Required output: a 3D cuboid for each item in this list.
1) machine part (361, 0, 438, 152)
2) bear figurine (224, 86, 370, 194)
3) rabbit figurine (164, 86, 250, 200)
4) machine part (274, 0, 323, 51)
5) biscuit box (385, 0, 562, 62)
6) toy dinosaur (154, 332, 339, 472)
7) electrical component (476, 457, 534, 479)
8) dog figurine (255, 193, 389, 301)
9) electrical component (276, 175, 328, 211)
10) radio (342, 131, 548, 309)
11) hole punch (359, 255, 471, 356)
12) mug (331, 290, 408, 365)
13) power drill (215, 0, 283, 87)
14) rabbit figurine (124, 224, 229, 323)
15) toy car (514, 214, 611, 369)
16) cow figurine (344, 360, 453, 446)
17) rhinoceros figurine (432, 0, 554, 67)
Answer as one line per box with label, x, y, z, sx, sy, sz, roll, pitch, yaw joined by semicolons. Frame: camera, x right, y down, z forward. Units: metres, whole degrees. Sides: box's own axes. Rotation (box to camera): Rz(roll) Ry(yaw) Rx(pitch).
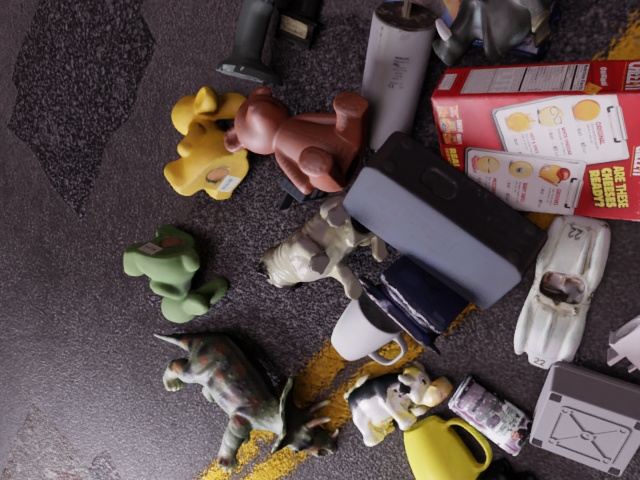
machine part;0.091;-0.198;0.667;0.079;0.079;0.243;33;142;21
bear figurine;-0.039;-0.144;0.692;0.196;0.132;0.120;32;81;15
rabbit figurine;-0.188;-0.172;0.858;0.162;0.122;0.173;-52;54;35
machine part;-0.021;-0.347;0.763;0.084;0.039;0.138;31;117;31
biscuit box;0.178;-0.270;0.646;0.203;0.059;0.062;24;111;24
toy dinosaur;-0.149;0.238;0.927;0.405;0.131;0.192;41;106;22
electrical component;0.249;0.374;0.746;0.134;0.058;0.115;-38;83;32
dog figurine;-0.005;-0.003;0.806;0.121;0.172;0.191;49;157;-28
electrical component;-0.020;-0.083;0.797;0.048;0.075;0.119;39;113;19
radio;0.146;-0.023;0.656;0.230;0.073;0.131;35;156;7
hole punch;0.138;0.071;0.717;0.142;0.116;0.092;46;111;14
mug;0.073;0.138;0.793;0.109;0.081;0.107;45;131;6
power drill;-0.073;-0.318;0.724;0.232;0.086;0.207;26;112;52
rabbit figurine;-0.244;0.075;0.963;0.159;0.121;0.170;12;125;21
toy car;0.293;0.066;0.653;0.074;0.056;0.201;18;109;26
cow figurine;0.113;0.226;0.793;0.167;0.068;0.098;-43;72;29
rhinoceros figurine;0.200;-0.256;0.557;0.112;0.073;0.190;49;119;11
